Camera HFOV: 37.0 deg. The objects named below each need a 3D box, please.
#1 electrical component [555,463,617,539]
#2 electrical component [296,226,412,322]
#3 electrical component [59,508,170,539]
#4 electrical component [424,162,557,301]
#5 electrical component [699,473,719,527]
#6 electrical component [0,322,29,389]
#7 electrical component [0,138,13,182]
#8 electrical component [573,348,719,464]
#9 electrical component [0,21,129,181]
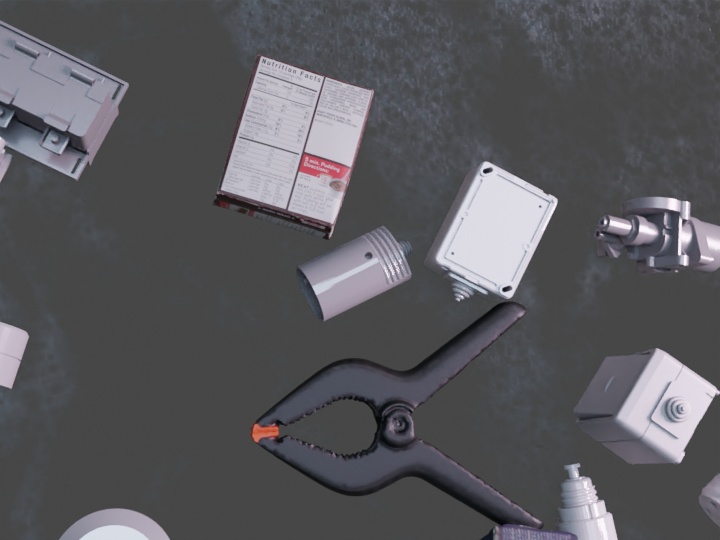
[{"bbox_3d":[0.158,0.177,0.761,0.040,0.040,0.078,-9,81,-11],"label":"electrical component"},{"bbox_3d":[0.000,0.000,0.765,0.081,0.043,0.043,-26,85,-13],"label":"electrical component"},{"bbox_3d":[-0.159,0.195,0.697,0.080,0.051,0.080,2,79,-10],"label":"electrical component"},{"bbox_3d":[0.089,-0.020,0.779,0.062,0.061,0.096,27,84,-4],"label":"electrical component"},{"bbox_3d":[0.282,0.161,0.784,0.055,0.045,0.045,-39,88,-14],"label":"electrical component"},{"bbox_3d":[-0.294,0.057,0.698,0.138,0.052,0.073,16,77,-6],"label":"electrical component"},{"bbox_3d":[-0.291,-0.076,0.724,0.089,0.050,0.055,24,76,-4],"label":"electrical component"},{"bbox_3d":[0.199,0.094,0.755,0.061,0.096,0.061,35,76,-1],"label":"electrical component"},{"bbox_3d":[-0.232,-0.125,0.737,0.121,0.063,0.078,26,76,-4],"label":"electrical component"}]
